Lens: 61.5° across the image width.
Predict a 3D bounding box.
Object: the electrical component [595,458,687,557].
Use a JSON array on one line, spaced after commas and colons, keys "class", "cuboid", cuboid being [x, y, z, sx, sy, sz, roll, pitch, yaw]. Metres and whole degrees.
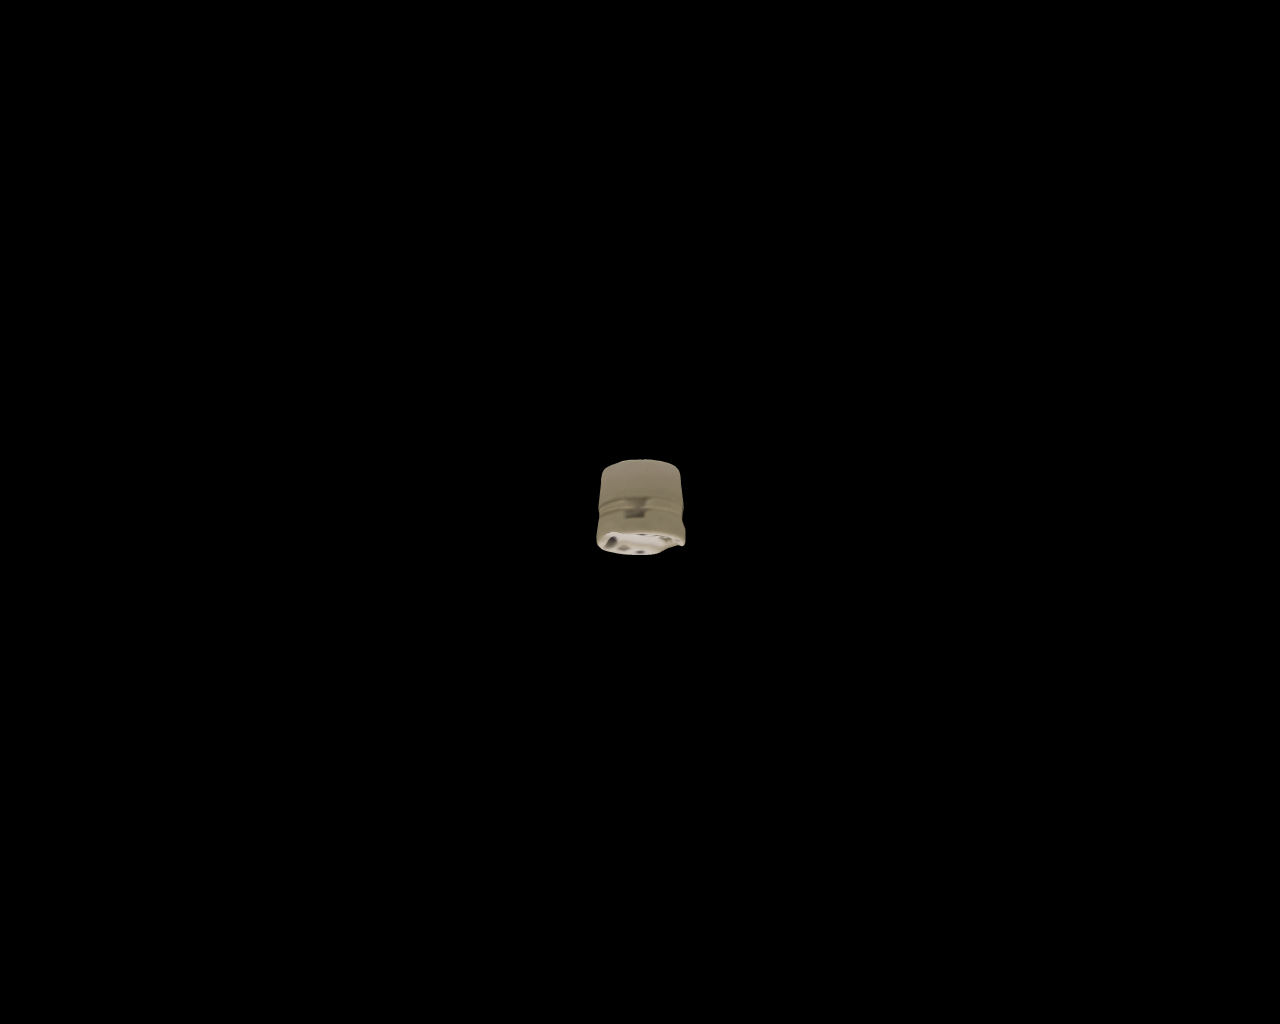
[{"class": "electrical component", "cuboid": [0.001, -0.003, 0.650, 0.055, 0.047, 0.055, 0, -18, 0]}]
